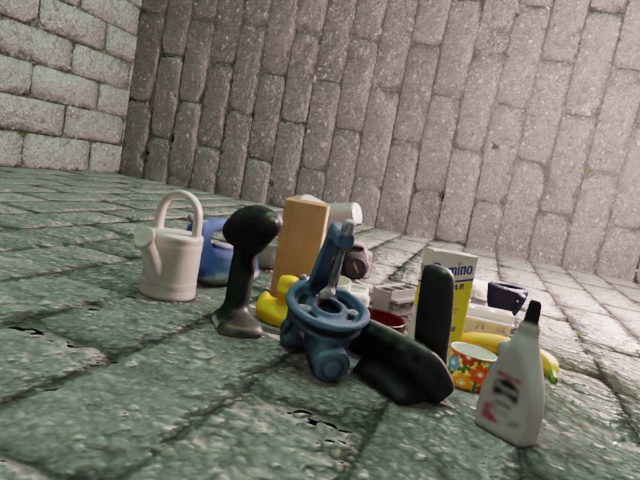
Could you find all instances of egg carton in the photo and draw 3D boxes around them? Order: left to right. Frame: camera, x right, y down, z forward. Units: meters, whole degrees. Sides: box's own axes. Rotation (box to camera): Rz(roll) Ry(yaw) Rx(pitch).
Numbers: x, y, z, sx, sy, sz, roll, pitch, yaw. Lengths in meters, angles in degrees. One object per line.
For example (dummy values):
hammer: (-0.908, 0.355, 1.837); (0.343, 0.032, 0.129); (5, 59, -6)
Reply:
egg carton: (0.377, 0.136, 1.445); (0.107, 0.069, 0.151); (13, 8, 20)

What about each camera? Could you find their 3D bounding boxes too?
camera: (0.076, 0.052, 1.538); (0.143, 0.101, 0.137); (10, 7, -2)

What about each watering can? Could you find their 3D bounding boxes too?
watering can: (-0.263, 0.007, 1.030); (0.101, 0.194, 0.173); (10, 7, -1)

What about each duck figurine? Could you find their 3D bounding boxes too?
duck figurine: (-0.062, 0.103, 1.004); (0.104, 0.086, 0.078); (15, 9, 32)

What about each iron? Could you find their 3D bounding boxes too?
iron: (-0.208, 0.016, 1.243); (0.118, 0.141, 0.259); (15, 9, 33)

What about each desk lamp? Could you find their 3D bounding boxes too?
desk lamp: (0.013, 0.005, 1.362); (0.202, 0.213, 0.118); (14, 8, 27)

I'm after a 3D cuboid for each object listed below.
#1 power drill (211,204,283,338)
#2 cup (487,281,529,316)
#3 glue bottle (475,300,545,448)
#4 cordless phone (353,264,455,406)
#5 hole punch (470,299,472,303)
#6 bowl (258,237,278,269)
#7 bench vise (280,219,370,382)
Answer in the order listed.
power drill: (-0.116, 0.042, 0.913); (0.076, 0.208, 0.229); (7, 8, -22)
cup: (0.423, 0.151, 1.296); (0.092, 0.095, 0.117); (9, 8, -14)
glue bottle: (0.241, 0.156, 0.694); (0.037, 0.173, 0.077); (4, 10, -42)
cordless phone: (0.124, 0.116, 0.784); (0.094, 0.185, 0.147); (4, 10, -39)
hole punch: (0.286, 0.126, 1.303); (0.109, 0.091, 0.101); (8, 8, -19)
bowl: (-0.147, 0.031, 1.476); (0.167, 0.075, 0.167); (10, 7, -1)
bench vise: (-0.006, 0.068, 0.829); (0.122, 0.220, 0.206); (5, 9, -36)
